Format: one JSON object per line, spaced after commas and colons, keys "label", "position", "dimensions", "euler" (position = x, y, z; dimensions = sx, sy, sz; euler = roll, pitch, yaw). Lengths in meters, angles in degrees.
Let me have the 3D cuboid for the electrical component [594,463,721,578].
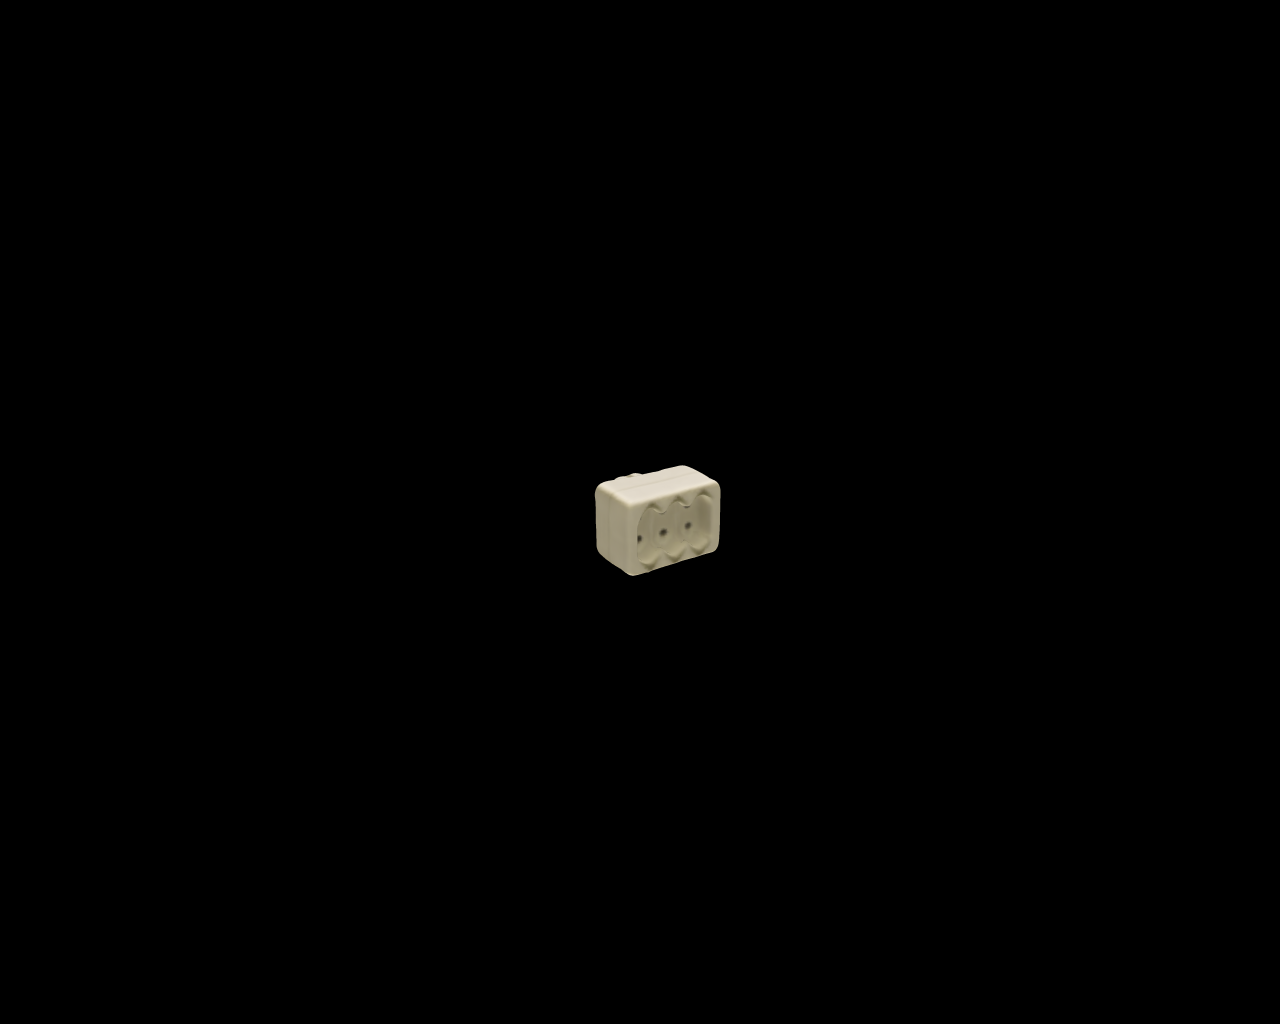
{"label": "electrical component", "position": [0.001, -0.003, 0.650], "dimensions": [0.066, 0.047, 0.077], "euler": [-14, 27, -29]}
